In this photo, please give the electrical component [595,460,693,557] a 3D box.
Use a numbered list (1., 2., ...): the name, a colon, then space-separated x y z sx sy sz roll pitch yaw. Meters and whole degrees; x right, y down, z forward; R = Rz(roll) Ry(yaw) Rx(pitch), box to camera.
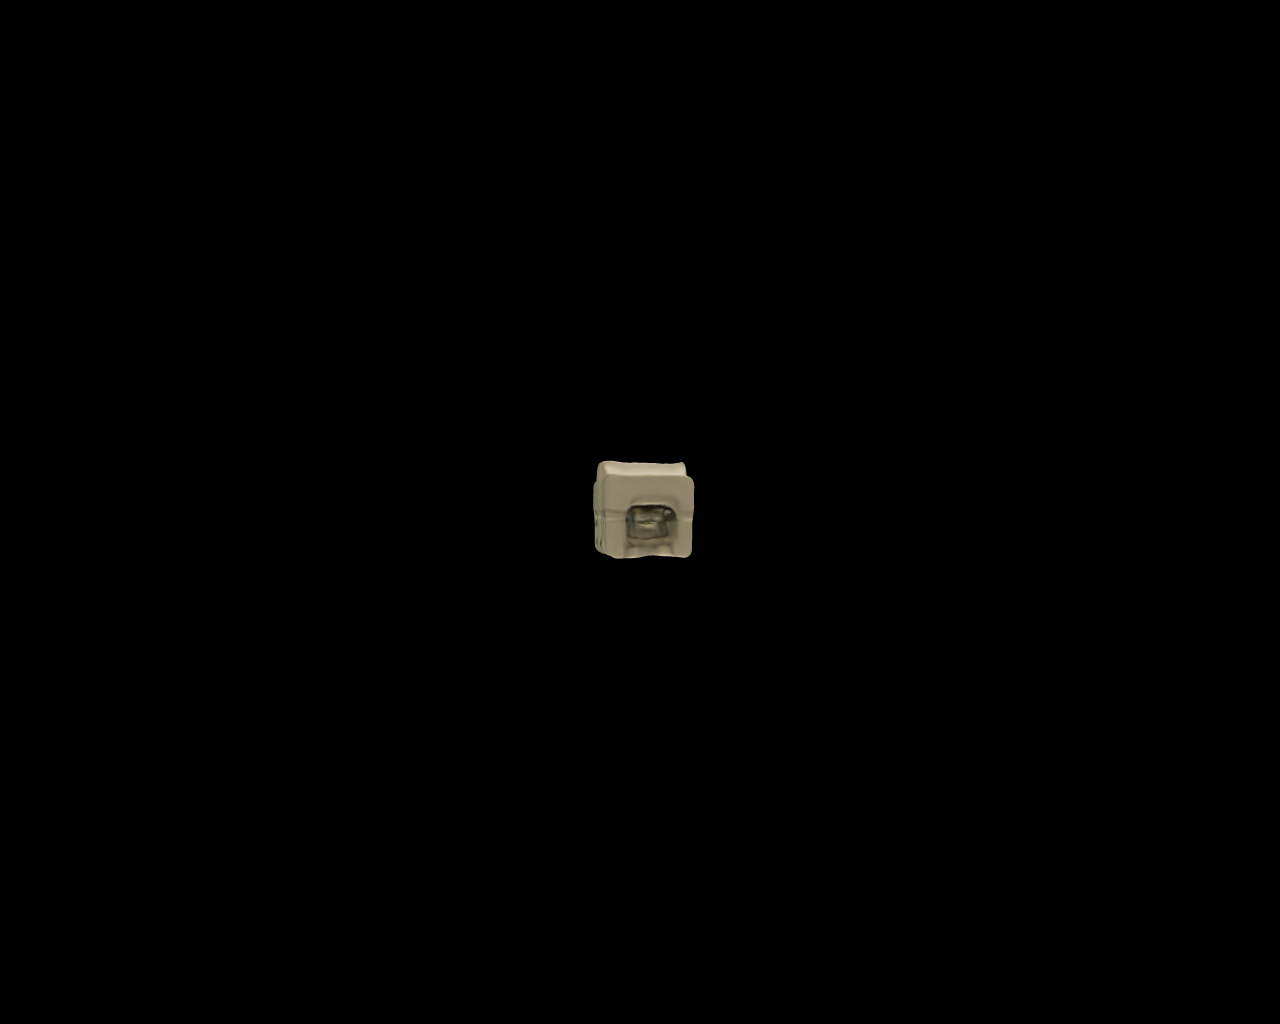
1. electrical component: 0.001 -0.003 0.650 0.050 0.055 0.089 0 0 -7
